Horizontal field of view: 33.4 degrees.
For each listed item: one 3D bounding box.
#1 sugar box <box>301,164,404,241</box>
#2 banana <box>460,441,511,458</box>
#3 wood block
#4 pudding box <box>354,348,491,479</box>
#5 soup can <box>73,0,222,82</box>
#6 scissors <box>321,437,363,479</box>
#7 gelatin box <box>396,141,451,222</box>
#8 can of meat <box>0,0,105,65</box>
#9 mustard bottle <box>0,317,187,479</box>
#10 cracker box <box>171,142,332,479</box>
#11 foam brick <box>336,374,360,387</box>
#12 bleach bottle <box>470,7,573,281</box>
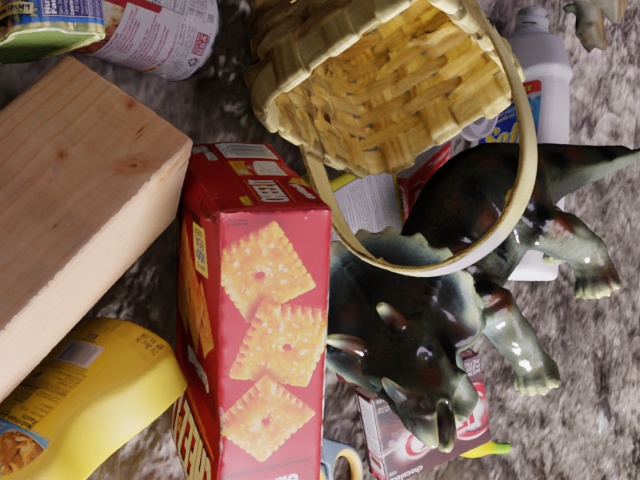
[{"bbox_3d":[-0.006,0.001,0.815,0.175,0.048,0.093,-30,118,-39],"label":"sugar box"},{"bbox_3d":[0.120,0.130,0.983,0.069,0.037,0.198,-31,117,-25],"label":"banana"},{"bbox_3d":[-0.169,0.009,0.565,0.205,0.090,0.091,-51,172,-32],"label":"wood block"},{"bbox_3d":[0.091,0.151,0.927,0.113,0.039,0.090,-19,111,-19],"label":"pudding box"},{"bbox_3d":[-0.117,-0.139,0.643,0.102,0.069,0.068,10,88,-50],"label":"soup can"},{"bbox_3d":[-0.001,0.149,0.866,0.096,0.016,0.202,-19,110,-48],"label":"scissors"},{"bbox_3d":[0.084,-0.036,0.910,0.089,0.030,0.073,-41,133,-49],"label":"gelatin box"},{"bbox_3d":[-0.157,-0.140,0.558,0.057,0.102,0.084,-9,93,-42],"label":"can of meat"},{"bbox_3d":[-0.169,0.121,0.601,0.191,0.096,0.058,-43,127,-37],"label":"mustard bottle"},{"bbox_3d":[-0.050,0.060,0.660,0.072,0.164,0.214,-2,108,-16],"label":"cracker box"},{"bbox_3d":[0.052,0.083,0.891,0.078,0.051,0.053,-33,122,-43],"label":"foam brick"},{"bbox_3d":[0.180,-0.090,0.991,0.068,0.103,0.251,14,79,-49],"label":"bleach bottle"}]
